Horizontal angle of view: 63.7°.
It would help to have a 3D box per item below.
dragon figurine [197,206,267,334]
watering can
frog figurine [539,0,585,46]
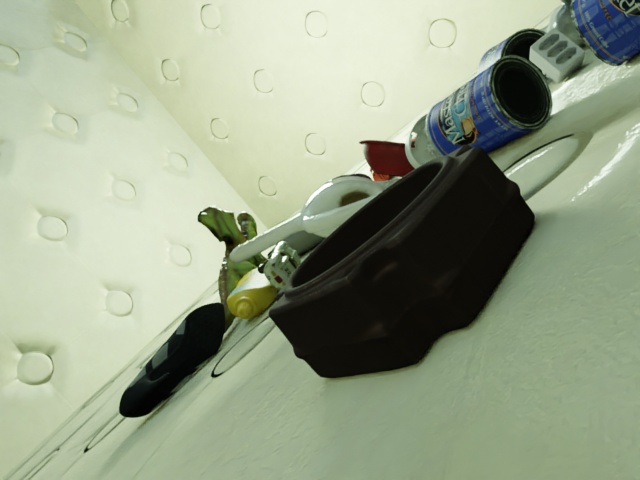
[{"bbox_3d":[-0.210,0.037,1.181,0.121,0.242,0.415,-33,6,20],"label":"dragon figurine"},{"bbox_3d":[0.003,-0.049,0.979,0.347,0.103,0.226,-20,9,4],"label":"watering can"},{"bbox_3d":[0.462,-0.385,0.956,0.155,0.123,0.140,94,-159,-44],"label":"frog figurine"}]
